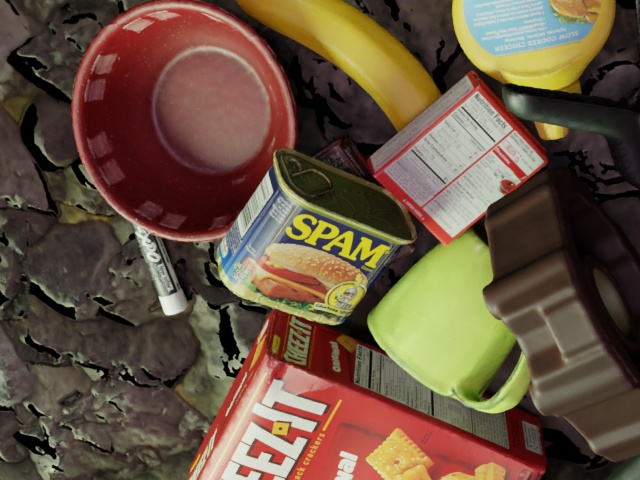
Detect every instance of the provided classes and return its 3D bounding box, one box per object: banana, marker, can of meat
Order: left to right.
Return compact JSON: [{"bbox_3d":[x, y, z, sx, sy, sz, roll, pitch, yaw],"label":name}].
[{"bbox_3d":[-0.127,-0.002,0.788,0.020,0.020,0.121,-13,107,19],"label":"marker"},{"bbox_3d":[-0.005,0.001,0.679,0.102,0.057,0.084,21,121,-27],"label":"can of meat"},{"bbox_3d":[0.029,-0.105,0.696,0.070,0.037,0.198,-37,98,23],"label":"banana"}]

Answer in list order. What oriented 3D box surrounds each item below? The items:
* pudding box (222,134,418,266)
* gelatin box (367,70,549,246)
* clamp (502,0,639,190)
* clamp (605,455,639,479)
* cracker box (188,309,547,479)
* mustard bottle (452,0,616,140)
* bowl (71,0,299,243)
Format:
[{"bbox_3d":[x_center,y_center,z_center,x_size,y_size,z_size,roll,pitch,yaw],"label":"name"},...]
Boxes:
[{"bbox_3d":[-0.002,-0.006,0.742,0.114,0.039,0.090,-32,101,24],"label":"pudding box"},{"bbox_3d":[0.087,-0.051,0.673,0.089,0.030,0.073,-41,116,16],"label":"gelatin box"},{"bbox_3d":[0.200,-0.088,0.630,0.171,0.039,0.120,29,110,-29],"label":"clamp"},{"bbox_3d":[0.168,0.220,0.692,0.210,0.036,0.164,-21,86,24],"label":"clamp"},{"bbox_3d":[0.029,0.165,0.764,0.213,0.072,0.164,24,116,-8],"label":"cracker box"},{"bbox_3d":[0.125,-0.153,0.640,0.096,0.058,0.191,-9,108,16],"label":"mustard bottle"},{"bbox_3d":[-0.084,-0.082,0.720,0.162,0.055,0.162,5,106,16],"label":"bowl"}]
